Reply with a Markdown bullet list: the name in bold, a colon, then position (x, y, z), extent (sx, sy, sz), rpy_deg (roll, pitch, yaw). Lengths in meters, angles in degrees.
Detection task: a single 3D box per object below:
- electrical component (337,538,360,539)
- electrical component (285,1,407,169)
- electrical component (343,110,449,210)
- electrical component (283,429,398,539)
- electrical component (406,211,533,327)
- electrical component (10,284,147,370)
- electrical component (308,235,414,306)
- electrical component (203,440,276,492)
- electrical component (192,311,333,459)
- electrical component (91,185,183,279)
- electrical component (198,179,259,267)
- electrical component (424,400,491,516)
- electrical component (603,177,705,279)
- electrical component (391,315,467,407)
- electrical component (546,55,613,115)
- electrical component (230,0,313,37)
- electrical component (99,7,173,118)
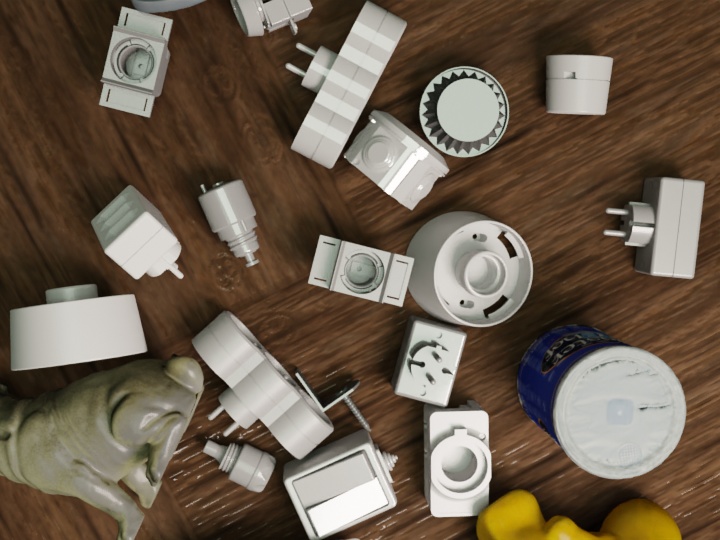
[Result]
- **electrical component**: position (-0.067, 0.276, 0.903), extent (0.150, 0.089, 0.061), rpy_deg (-10, 54, -3)
- **electrical component**: position (-0.025, -0.162, 0.895), extent (0.074, 0.052, 0.138), rpy_deg (28, 92, -5)
- **electrical component**: position (0.030, -0.092, 0.891), extent (0.080, 0.080, 0.051), rpy_deg (38, 96, -5)
- **electrical component**: position (-0.011, 0.181, 0.917), extent (0.096, 0.061, 0.061), rpy_deg (-24, 95, -2)
- **electrical component**: position (0.095, 0.000, 0.921), extent (0.099, 0.064, 0.099), rpy_deg (-2, 97, -17)
- **electrical component**: position (-0.231, 0.044, 0.873), extent (0.108, 0.108, 0.060), rpy_deg (-8, 89, -3)
- **electrical component**: position (0.000, 0.000, 0.903), extent (0.081, 0.064, 0.042), rpy_deg (15, 92, -5)
- **electrical component**: position (-0.105, 0.164, 0.924), extent (0.061, 0.035, 0.035), rpy_deg (26, 92, -2)
- **electrical component**: position (-0.095, 0.109, 0.911), extent (0.074, 0.052, 0.138), rpy_deg (-42, 95, 1)
- **electrical component**: position (-0.176, -0.020, 0.895), extent (0.047, 0.065, 0.076), rpy_deg (-43, 124, 0)
- **electrical component**: position (-0.106, -0.040, 0.905), extent (0.040, 0.040, 0.078), rpy_deg (-23, 95, -1)
- **electrical component**: position (0.083, 0.162, 0.924), extent (0.050, 0.055, 0.089), rpy_deg (-1, 94, -3)
- **electrical component**: position (0.247, -0.038, 0.923), extent (0.076, 0.047, 0.083), rpy_deg (5, 94, -4)
- **electrical component**: position (0.060, 0.079, 0.906), extent (0.047, 0.076, 0.065), rpy_deg (15, 93, -4)
- **electrical component**: position (0.184, -0.156, 0.907), extent (0.055, 0.055, 0.047), rpy_deg (2, 98, -3)
- **electrical component**: position (-0.076, -0.223, 0.892), extent (0.055, 0.048, 0.066), rpy_deg (-24, 95, -9)
- **electrical component**: position (-0.181, -0.168, 0.880), extent (0.042, 0.064, 0.081), rpy_deg (15, 93, -3)
